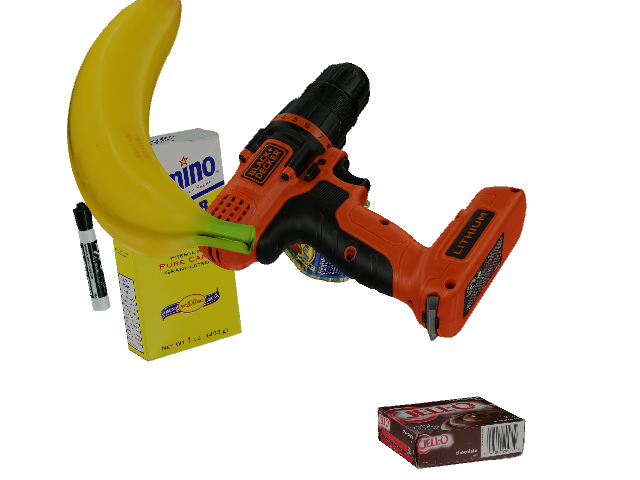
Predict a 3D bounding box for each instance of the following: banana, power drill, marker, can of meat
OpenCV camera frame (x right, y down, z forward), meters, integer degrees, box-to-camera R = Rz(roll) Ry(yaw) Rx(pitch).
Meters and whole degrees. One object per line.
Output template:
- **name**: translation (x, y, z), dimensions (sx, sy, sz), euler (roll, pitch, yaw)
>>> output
- **banana**: translation (-0.084, -0.055, 0.500), dimensions (0.069, 0.037, 0.198), euler (-5, 46, -16)
- **power drill**: translation (0.036, -0.030, 0.706), dimensions (0.188, 0.184, 0.057), euler (24, -28, 23)
- **marker**: translation (-0.245, 0.017, 1.141), dimensions (0.020, 0.121, 0.020), euler (-6, 20, 2)
- **can of meat**: translation (0.001, -0.016, 1.075), dimensions (0.057, 0.084, 0.102), euler (3, 23, -23)

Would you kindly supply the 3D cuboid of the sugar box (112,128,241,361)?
- **sugar box**: translation (-0.122, 0.002, 0.884), dimensions (0.093, 0.176, 0.048), euler (-16, 21, -31)

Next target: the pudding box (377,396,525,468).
- **pudding box**: translation (0.121, 0.178, 1.000), dimensions (0.113, 0.039, 0.090), euler (-1, 7, -20)
